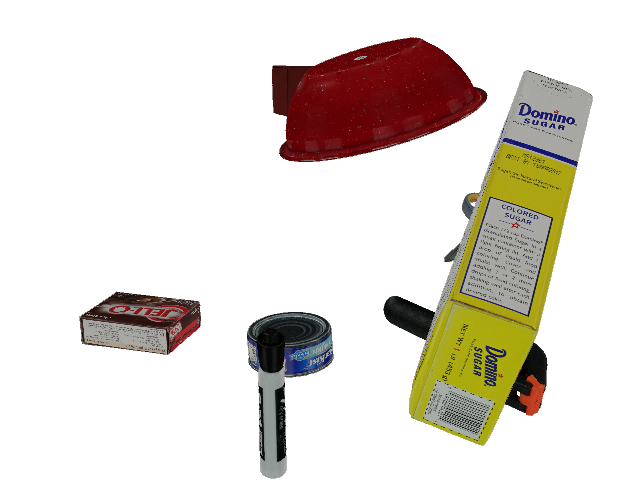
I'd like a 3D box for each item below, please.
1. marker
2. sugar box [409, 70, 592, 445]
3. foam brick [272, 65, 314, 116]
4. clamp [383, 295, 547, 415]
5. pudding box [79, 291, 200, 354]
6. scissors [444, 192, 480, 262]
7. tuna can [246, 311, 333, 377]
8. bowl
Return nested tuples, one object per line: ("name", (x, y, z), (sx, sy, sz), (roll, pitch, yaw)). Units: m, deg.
("marker", (-0.032, 0.109, 0.712), (0.020, 0.121, 0.020), (1, 32, -1))
("sugar box", (0.093, 0.004, 0.533), (0.048, 0.093, 0.176), (21, 48, 8))
("foam brick", (-0.008, -0.158, 1.131), (0.078, 0.051, 0.053), (-2, 12, -19))
("clamp", (0.147, 0.086, 0.920), (0.120, 0.039, 0.172), (-18, 38, -26))
("pudding box", (-0.206, 0.094, 1.230), (0.114, 0.039, 0.090), (3, 16, 17))
("scissors", (0.168, -0.018, 1.195), (0.201, 0.016, 0.096), (-13, 39, -45))
("tuna can", (-0.030, 0.102, 1.062), (0.086, 0.034, 0.086), (-3, 19, 1))
("bowl", (0.039, -0.112, 0.797), (0.162, 0.055, 0.162), (-16, 16, 5))
